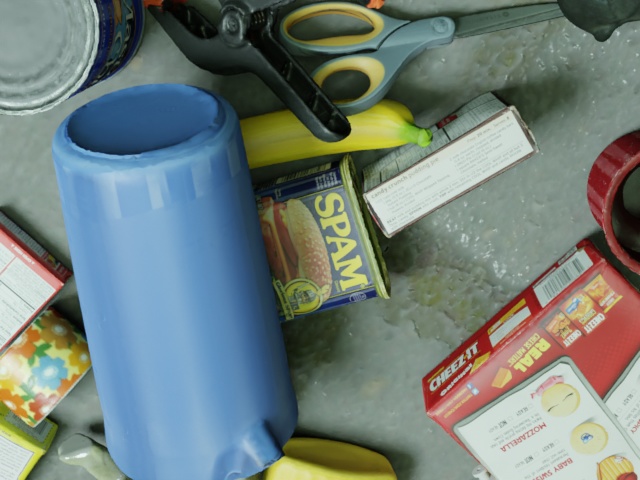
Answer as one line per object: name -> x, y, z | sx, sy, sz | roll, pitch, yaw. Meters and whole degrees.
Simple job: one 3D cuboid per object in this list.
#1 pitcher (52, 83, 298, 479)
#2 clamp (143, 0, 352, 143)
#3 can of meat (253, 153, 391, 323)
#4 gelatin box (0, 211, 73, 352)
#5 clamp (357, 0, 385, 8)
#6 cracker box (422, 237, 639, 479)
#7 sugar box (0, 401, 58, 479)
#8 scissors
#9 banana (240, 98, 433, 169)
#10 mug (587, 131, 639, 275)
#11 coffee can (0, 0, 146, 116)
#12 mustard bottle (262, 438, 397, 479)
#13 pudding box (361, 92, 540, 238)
pitcher -> -0.098, 0.026, 0.678 | 0.149, 0.145, 0.243 | -1, 124, 7
clamp -> -0.039, -0.146, 0.670 | 0.172, 0.039, 0.120 | 29, 115, 24
can of meat -> -0.005, 0.001, 0.743 | 0.084, 0.057, 0.102 | -16, 104, 8
gelatin box -> -0.237, 0.034, 0.773 | 0.073, 0.030, 0.089 | 43, 102, -10
clamp -> 0.035, -0.232, 0.635 | 0.164, 0.036, 0.210 | -29, 146, -11
cracker box -> 0.204, 0.128, 0.762 | 0.213, 0.072, 0.164 | 43, 104, -10
sugar box -> -0.284, 0.191, 0.810 | 0.093, 0.048, 0.176 | 34, 107, -7
scissors -> 0.072, -0.122, 0.704 | 0.202, 0.016, 0.096 | 3, 65, 2
banana -> -0.022, -0.069, 0.718 | 0.198, 0.069, 0.037 | -9, 101, 12
mug -> 0.238, -0.025, 0.713 | 0.117, 0.081, 0.093 | 15, 105, -2
coffee can -> -0.172, -0.138, 0.666 | 0.103, 0.140, 0.103 | 0, 105, 2
mustard bottle -> -0.012, 0.247, 0.807 | 0.096, 0.058, 0.192 | 11, 106, -16
pudding box -> 0.082, -0.052, 0.707 | 0.113, 0.090, 0.039 | -32, 102, 9
